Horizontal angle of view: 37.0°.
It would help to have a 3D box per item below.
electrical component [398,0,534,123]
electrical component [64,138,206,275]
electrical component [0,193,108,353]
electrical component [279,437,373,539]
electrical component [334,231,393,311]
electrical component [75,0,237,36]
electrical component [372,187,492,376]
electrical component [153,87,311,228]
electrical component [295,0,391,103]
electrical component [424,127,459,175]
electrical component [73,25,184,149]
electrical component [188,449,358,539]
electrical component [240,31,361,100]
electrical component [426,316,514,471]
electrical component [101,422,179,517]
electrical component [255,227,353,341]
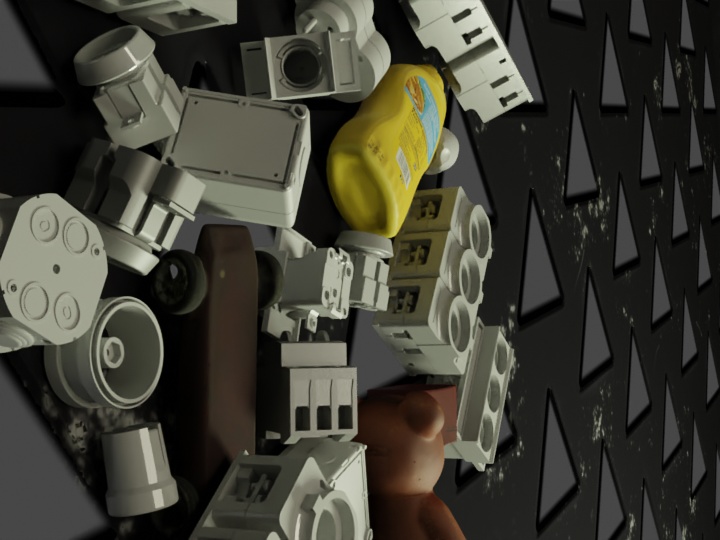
[{"bbox_3d":[0.085,-0.229,0.983,0.186,0.060,0.105,46,21,-51],"label":"electrical component"},{"bbox_3d":[-0.130,-0.033,0.591,0.058,0.078,0.057,36,74,-57],"label":"electrical component"},{"bbox_3d":[-0.169,0.001,0.531,0.080,0.051,0.080,11,78,-62],"label":"electrical component"},{"bbox_3d":[-0.033,0.174,0.769,0.062,0.061,0.096,-37,128,-58],"label":"electrical component"},{"bbox_3d":[0.000,0.000,0.859,0.066,0.048,0.055,23,74,-60],"label":"electrical component"},{"bbox_3d":[-0.137,-0.196,0.600,0.150,0.062,0.089,9,79,-62],"label":"electrical component"},{"bbox_3d":[0.072,0.010,0.976,0.089,0.062,0.150,55,42,-46],"label":"electrical component"},{"bbox_3d":[-0.082,-0.069,0.673,0.061,0.096,0.061,93,7,-65],"label":"electrical component"},{"bbox_3d":[-0.025,-0.189,0.821,0.073,0.052,0.138,-60,138,-46],"label":"electrical component"},{"bbox_3d":[0.073,-0.114,1.010,0.062,0.043,0.043,-29,113,-61],"label":"electrical component"},{"bbox_3d":[-0.131,-0.105,0.614,0.066,0.048,0.055,-95,163,-56],"label":"electrical component"},{"bbox_3d":[-0.033,0.212,0.650,0.105,0.060,0.186,-61,138,-44],"label":"electrical component"},{"bbox_3d":[-0.042,-0.144,0.766,0.064,0.081,0.042,-99,-177,-83],"label":"electrical component"},{"bbox_3d":[0.100,0.117,1.016,0.078,0.063,0.121,54,42,-45],"label":"electrical component"},{"bbox_3d":[-0.127,0.113,0.613,0.040,0.040,0.046,-9,89,-62],"label":"electrical component"},{"bbox_3d":[-0.040,0.011,0.761,0.042,0.064,0.081,36,56,-57],"label":"electrical component"}]
